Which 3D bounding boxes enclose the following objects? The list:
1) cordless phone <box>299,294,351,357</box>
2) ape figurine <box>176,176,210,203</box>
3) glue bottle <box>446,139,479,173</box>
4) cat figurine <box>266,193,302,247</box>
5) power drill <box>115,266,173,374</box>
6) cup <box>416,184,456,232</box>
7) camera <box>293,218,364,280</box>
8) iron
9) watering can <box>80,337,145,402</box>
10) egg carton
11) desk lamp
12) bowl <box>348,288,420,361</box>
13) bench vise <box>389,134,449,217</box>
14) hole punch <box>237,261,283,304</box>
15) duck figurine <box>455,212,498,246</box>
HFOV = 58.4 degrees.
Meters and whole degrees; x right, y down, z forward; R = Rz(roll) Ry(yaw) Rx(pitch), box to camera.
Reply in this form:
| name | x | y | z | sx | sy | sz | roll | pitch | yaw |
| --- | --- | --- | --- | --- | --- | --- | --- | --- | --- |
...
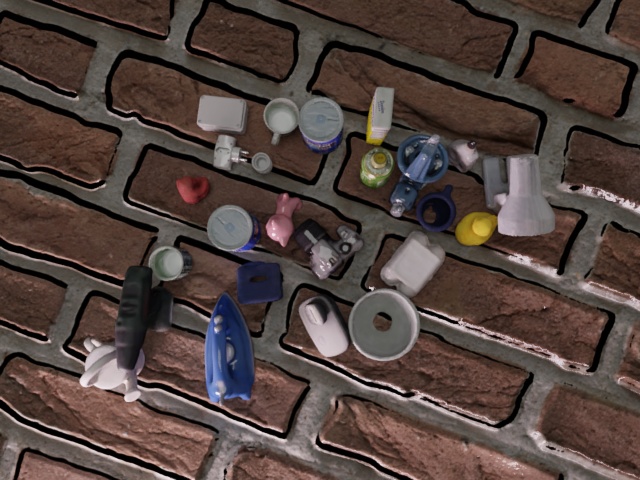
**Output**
| name | x | y | z | sx | sy | sz | roll | pitch | yaw |
| --- | --- | --- | --- | --- | --- | --- | --- | --- | --- |
| cordless phone | 0.011 | 0.198 | 1.301 | 0.094 | 0.185 | 0.147 | -31 | 87 | 0 |
| ape figurine | -0.310 | -0.128 | 1.371 | 0.078 | 0.092 | 0.076 | 25 | 88 | 3 |
| glue bottle | 0.335 | -0.203 | 1.316 | 0.037 | 0.173 | 0.078 | -37 | 87 | 0 |
| cat figurine | -0.089 | -0.050 | 1.348 | 0.067 | 0.118 | 0.128 | 12 | 88 | 2 |
| power drill | -0.401 | 0.173 | 1.302 | 0.075 | 0.208 | 0.230 | 2 | 87 | 2 |
| cup | 0.273 | -0.075 | 1.351 | 0.091 | 0.095 | 0.118 | 28 | 88 | 3 |
| camera | 0.012 | 0.005 | 1.352 | 0.143 | 0.101 | 0.137 | -42 | 87 | 0 |
| iron | -0.223 | 0.253 | 1.327 | 0.118 | 0.141 | 0.258 | -6 | 87 | 2 |
| watering can | -0.473 | 0.291 | 1.305 | 0.173 | 0.194 | 0.101 | 24 | 88 | 3 |
| egg carton | 0.221 | 0.060 | 1.359 | 0.107 | 0.069 | 0.150 | 38 | 89 | 3 |
| desk lamp | 0.441 | -0.105 | 1.288 | 0.118 | 0.213 | 0.203 | -7 | 87 | 2 |
| bowl | 0.149 | 0.198 | 1.352 | 0.167 | 0.075 | 0.167 | 0 | 87 | 2 |
| bench vise | 0.230 | -0.151 | 1.293 | 0.121 | 0.220 | 0.207 | 8 | 88 | 2 |
| hole punch | -0.145 | 0.101 | 1.357 | 0.108 | 0.091 | 0.101 | -7 | 87 | 1 |
| duck figurine | 0.373 | -0.028 | 1.351 | 0.104 | 0.086 | 0.077 | -27 | 87 | 0 |
